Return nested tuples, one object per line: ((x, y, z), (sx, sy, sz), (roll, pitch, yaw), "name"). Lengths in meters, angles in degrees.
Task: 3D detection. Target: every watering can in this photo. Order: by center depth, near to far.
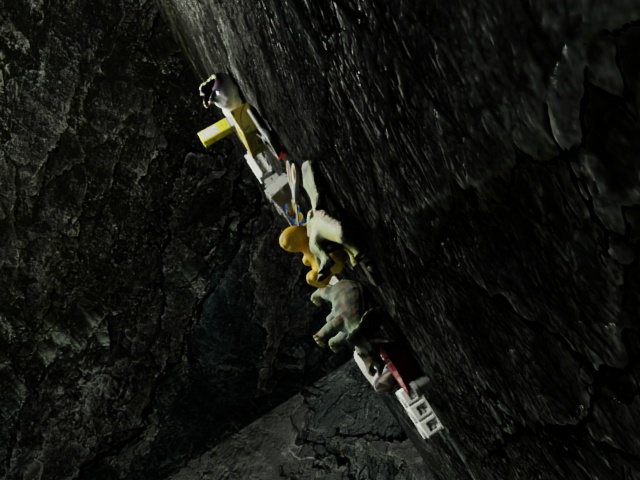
((0.198, 0.454, 1.870), (0.228, 0.104, 0.340), (54, 172, 34), "watering can")

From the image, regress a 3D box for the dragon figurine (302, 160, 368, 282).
((0.003, -0.054, 1.080), (0.404, 0.122, 0.246), (96, 151, -72), "dragon figurine")

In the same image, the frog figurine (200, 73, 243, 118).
((-0.284, -0.446, 1.614), (0.158, 0.121, 0.139), (15, -161, -43), "frog figurine")
